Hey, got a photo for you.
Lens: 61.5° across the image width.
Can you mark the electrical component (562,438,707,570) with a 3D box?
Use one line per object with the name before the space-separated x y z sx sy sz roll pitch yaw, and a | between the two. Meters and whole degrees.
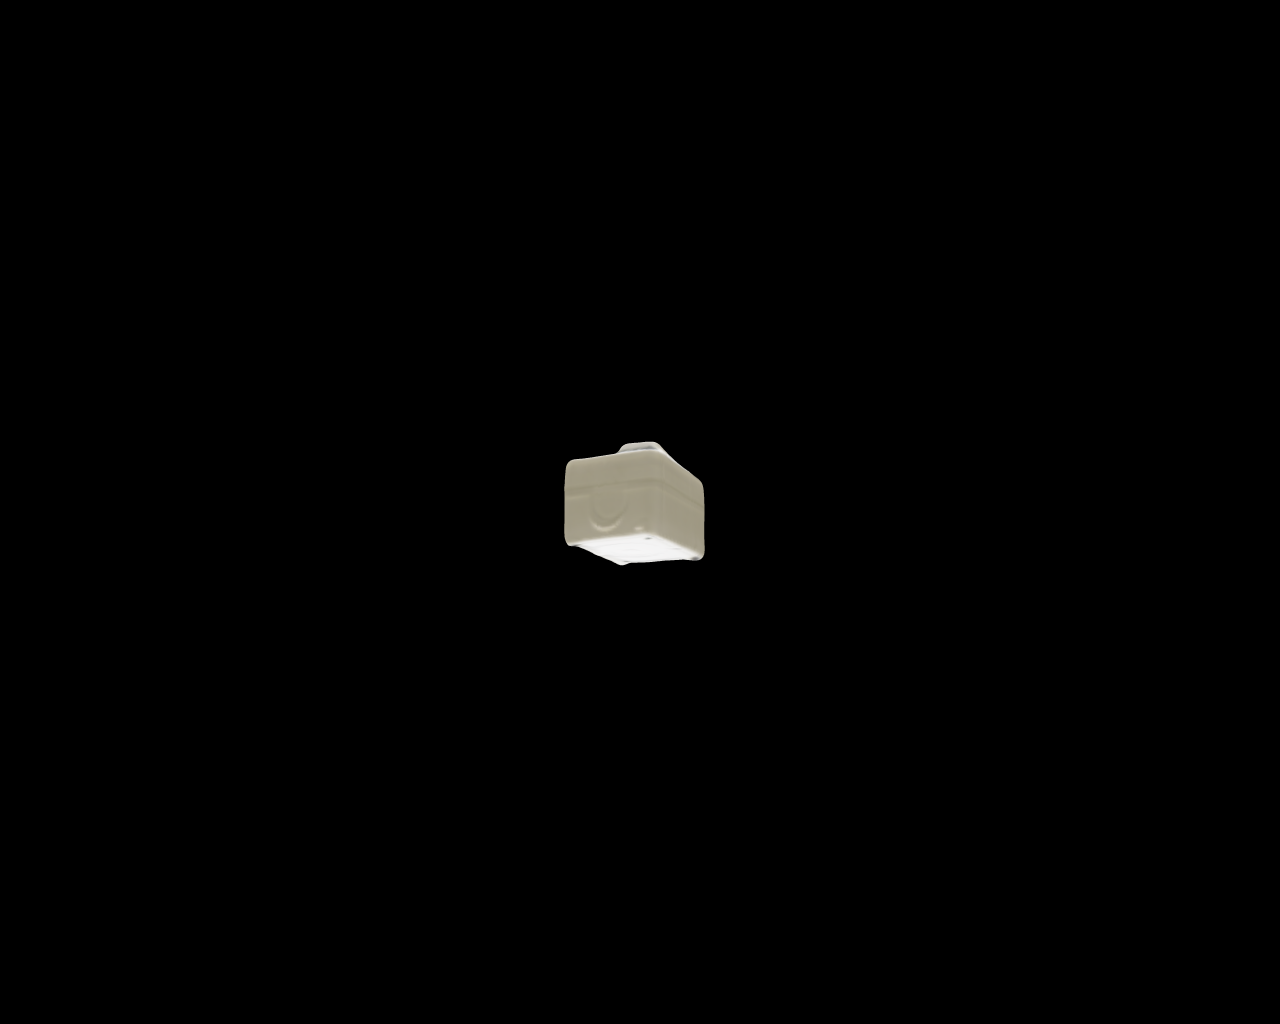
electrical component | 0.001 -0.003 0.650 0.062 0.061 0.096 -6 -15 23
